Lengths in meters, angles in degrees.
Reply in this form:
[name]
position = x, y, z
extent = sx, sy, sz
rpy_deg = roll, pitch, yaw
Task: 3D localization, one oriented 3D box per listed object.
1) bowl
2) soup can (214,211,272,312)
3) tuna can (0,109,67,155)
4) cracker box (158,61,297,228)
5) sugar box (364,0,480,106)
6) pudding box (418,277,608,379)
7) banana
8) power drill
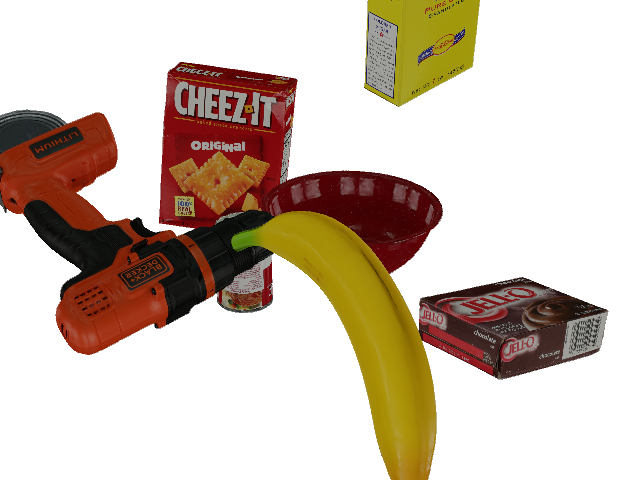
[bowl]
position = 0.027, -0.008, 0.956
extent = 0.162, 0.055, 0.162
rpy_deg = 0, 26, 0
[soup can]
position = -0.091, 0.025, 1.265
extent = 0.068, 0.102, 0.068
rpy_deg = 0, 25, 0
[tuna can]
position = -0.283, -0.088, 1.029
extent = 0.086, 0.034, 0.086
rpy_deg = 3, 42, -3
[cracker box]
position = -0.126, -0.118, 1.427
extent = 0.164, 0.214, 0.072
rpy_deg = 9, 22, 6
[sugar box]
position = 0.081, -0.198, 0.806
extent = 0.093, 0.176, 0.048
rpy_deg = -32, 52, -31
[pudding box]
position = 0.143, 0.063, 0.800
extent = 0.113, 0.039, 0.090
rpy_deg = -7, 20, -35
[banana]
position = 0.020, 0.047, 0.611
extent = 0.037, 0.198, 0.070
rpy_deg = 2, -46, -46
[power drill]
position = -0.147, -0.017, 0.816
extent = 0.184, 0.057, 0.188
rpy_deg = -28, 57, -27
